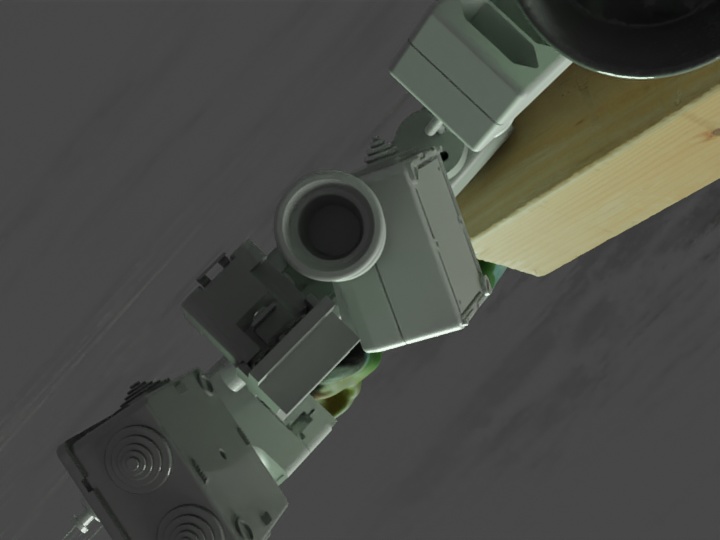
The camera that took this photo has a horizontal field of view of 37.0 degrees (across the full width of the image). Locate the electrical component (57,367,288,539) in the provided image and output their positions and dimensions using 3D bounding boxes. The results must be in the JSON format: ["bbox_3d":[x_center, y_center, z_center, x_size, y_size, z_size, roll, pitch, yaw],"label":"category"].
[{"bbox_3d":[-0.082,0.097,0.498,0.048,0.099,0.100,-34,179,9],"label":"electrical component"}]

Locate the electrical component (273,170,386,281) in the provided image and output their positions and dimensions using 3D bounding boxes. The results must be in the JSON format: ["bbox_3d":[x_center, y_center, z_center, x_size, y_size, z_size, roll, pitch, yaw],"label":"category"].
[{"bbox_3d":[-0.011,-0.017,0.456,0.045,0.045,0.055,-46,178,1],"label":"electrical component"}]

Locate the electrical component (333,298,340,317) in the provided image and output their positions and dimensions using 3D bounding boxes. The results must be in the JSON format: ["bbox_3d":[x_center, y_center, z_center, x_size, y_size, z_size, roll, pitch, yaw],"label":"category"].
[{"bbox_3d":[-0.017,0.011,0.634,0.113,0.057,0.078,-47,177,2],"label":"electrical component"}]

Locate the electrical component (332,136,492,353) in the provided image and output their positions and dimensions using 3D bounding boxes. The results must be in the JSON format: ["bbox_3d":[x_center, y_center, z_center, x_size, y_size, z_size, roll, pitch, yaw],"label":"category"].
[{"bbox_3d":[0.015,-0.016,0.519,0.061,0.096,0.062,-17,-172,22],"label":"electrical component"}]

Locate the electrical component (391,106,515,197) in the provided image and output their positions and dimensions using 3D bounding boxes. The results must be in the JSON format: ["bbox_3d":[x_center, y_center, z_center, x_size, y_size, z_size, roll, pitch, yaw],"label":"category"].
[{"bbox_3d":[0.040,-0.064,0.574,0.077,0.043,0.079,-48,168,5],"label":"electrical component"}]

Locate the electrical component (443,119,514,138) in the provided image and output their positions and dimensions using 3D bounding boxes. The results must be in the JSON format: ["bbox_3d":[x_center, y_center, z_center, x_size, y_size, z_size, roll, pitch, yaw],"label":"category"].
[{"bbox_3d":[0.066,-0.097,0.530,0.044,0.044,0.065,-49,-179,42],"label":"electrical component"}]

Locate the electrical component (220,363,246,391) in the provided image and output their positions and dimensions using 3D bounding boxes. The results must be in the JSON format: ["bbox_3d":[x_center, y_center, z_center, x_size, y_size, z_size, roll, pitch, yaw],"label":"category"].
[{"bbox_3d":[-0.063,0.054,0.703,0.062,0.048,0.048,-40,178,7],"label":"electrical component"}]

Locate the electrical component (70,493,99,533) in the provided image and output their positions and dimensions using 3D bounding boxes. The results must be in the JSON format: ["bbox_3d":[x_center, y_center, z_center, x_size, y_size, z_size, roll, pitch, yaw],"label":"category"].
[{"bbox_3d":[-0.129,0.113,0.599,0.078,0.040,0.040,-45,177,-12],"label":"electrical component"}]

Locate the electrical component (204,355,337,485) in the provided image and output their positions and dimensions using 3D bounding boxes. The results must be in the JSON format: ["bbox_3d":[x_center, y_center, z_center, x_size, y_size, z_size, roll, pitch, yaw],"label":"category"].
[{"bbox_3d":[-0.089,0.122,0.797,0.062,0.089,0.150,-45,177,-29],"label":"electrical component"}]

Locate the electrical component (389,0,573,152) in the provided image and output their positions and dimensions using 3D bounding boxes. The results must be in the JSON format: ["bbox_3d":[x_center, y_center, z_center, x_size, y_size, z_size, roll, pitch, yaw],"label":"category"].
[{"bbox_3d":[0.049,-0.081,0.429,0.083,0.047,0.075,-44,176,-39],"label":"electrical component"}]

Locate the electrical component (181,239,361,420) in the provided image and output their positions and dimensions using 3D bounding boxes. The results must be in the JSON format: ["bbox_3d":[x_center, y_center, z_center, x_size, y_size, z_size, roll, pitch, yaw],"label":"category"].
[{"bbox_3d":[-0.039,0.024,0.440,0.042,0.064,0.081,-46,178,-13],"label":"electrical component"}]
